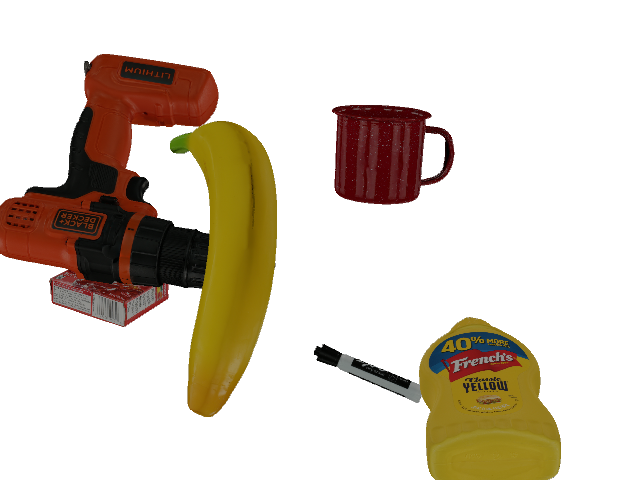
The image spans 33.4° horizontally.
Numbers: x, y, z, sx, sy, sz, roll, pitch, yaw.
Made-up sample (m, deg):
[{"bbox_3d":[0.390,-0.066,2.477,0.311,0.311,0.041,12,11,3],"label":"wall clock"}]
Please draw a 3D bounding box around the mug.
[{"bbox_3d":[0.067,-0.081,1.005,0.117,0.081,0.093,2,14,-2],"label":"mug"}]

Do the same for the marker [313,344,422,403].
[{"bbox_3d":[0.050,0.138,1.114,0.121,0.020,0.020,22,3,9],"label":"marker"}]

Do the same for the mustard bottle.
[{"bbox_3d":[0.127,0.117,0.844,0.096,0.058,0.191,-4,26,4],"label":"mustard bottle"}]

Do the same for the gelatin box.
[{"bbox_3d":[-0.202,0.046,1.022,0.089,0.030,0.073,15,25,23],"label":"gelatin box"}]

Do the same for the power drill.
[{"bbox_3d":[-0.135,-0.052,0.810,0.184,0.187,0.057,10,-34,4],"label":"power drill"}]

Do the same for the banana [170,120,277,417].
[{"bbox_3d":[-0.050,-0.002,0.581,0.037,0.198,0.070,18,-47,-28],"label":"banana"}]
